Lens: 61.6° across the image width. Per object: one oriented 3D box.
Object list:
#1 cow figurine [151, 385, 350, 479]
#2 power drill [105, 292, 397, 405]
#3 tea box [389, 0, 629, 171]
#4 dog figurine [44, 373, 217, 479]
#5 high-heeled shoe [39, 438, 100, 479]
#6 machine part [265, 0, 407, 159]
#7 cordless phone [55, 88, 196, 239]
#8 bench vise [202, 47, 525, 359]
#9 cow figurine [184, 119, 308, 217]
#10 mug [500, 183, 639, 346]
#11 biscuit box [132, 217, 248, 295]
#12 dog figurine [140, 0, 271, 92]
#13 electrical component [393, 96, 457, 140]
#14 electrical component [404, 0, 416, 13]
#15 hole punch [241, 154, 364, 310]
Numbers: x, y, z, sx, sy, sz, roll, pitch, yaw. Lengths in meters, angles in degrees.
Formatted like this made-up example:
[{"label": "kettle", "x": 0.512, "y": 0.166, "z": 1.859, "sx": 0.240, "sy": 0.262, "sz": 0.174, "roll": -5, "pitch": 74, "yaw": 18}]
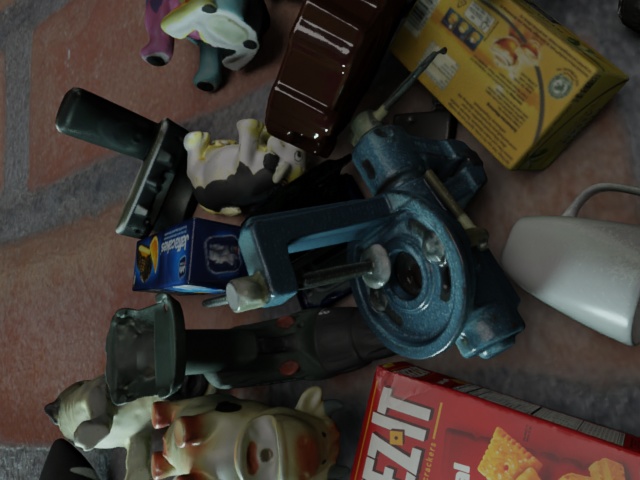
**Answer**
[{"label": "cow figurine", "x": -0.061, "y": 0.171, "z": 0.451, "sx": 0.195, "sy": 0.127, "sz": 0.085, "roll": -20, "pitch": 74, "yaw": 57}, {"label": "power drill", "x": -0.056, "y": 0.087, "z": 0.456, "sx": 0.232, "sy": 0.207, "sz": 0.086, "roll": -19, "pitch": 75, "yaw": 38}, {"label": "tea box", "x": 0.148, "y": -0.148, "z": 0.448, "sx": 0.170, "sy": 0.068, "sz": 0.098, "roll": 55, "pitch": 132, "yaw": 24}, {"label": "dog figurine", "x": -0.211, "y": 0.168, "z": 0.606, "sx": 0.191, "sy": 0.172, "sz": 0.121, "roll": 6, "pitch": 122, "yaw": 55}, {"label": "high-heeled shoe", "x": -0.239, "y": 0.340, "z": 0.571, "sx": 0.145, "sy": 0.086, "sz": 0.248, "roll": -14, "pitch": 91, "yaw": 47}, {"label": "machine part", "x": 0.020, "y": -0.158, "z": 0.458, "sx": 0.056, "sy": 0.179, "sz": 0.179, "roll": 28, "pitch": 96, "yaw": 4}, {"label": "cordless phone", "x": -0.219, "y": -0.078, "z": 0.595, "sx": 0.089, "sy": 0.184, "sz": 0.146, "roll": 27, "pitch": 94, "yaw": 26}, {"label": "bench vise", "x": 0.038, "y": -0.007, "z": 0.385, "sx": 0.129, "sy": 0.240, "sz": 0.223, "roll": -36, "pitch": 70, "yaw": 54}, {"label": "cow figurine", "x": -0.069, "y": -0.076, "z": 0.575, "sx": 0.168, "sy": 0.068, "sz": 0.098, "roll": -4, "pitch": 85, "yaw": 33}, {"label": "mug", "x": 0.197, "y": 0.009, "z": 0.400, "sx": 0.107, "sy": 0.080, "sz": 0.109, "roll": 20, "pitch": 97, "yaw": 41}, {"label": "biscuit box", "x": -0.138, "y": 0.023, "z": 0.551, "sx": 0.203, "sy": 0.059, "sz": 0.062, "roll": -12, "pitch": 72, "yaw": 56}, {"label": "dog figurine", "x": -0.142, "y": -0.306, "z": 0.633, "sx": 0.192, "sy": 0.108, "sz": 0.219, "roll": -21, "pitch": 66, "yaw": 44}, {"label": "electrical component", "x": 0.096, "y": -0.099, "z": 0.511, "sx": 0.063, "sy": 0.021, "sz": 0.094, "roll": 5, "pitch": 84, "yaw": 31}, {"label": "electrical component", "x": 0.053, "y": -0.261, "z": 0.512, "sx": 0.075, "sy": 0.119, "sz": 0.048, "roll": -20, "pitch": 71, "yaw": 23}, {"label": "hole punch", "x": -0.001, "y": -0.002, "z": 0.523, "sx": 0.142, "sy": 0.092, "sz": 0.116, "roll": -33, "pitch": 42, "yaw": 24}]
